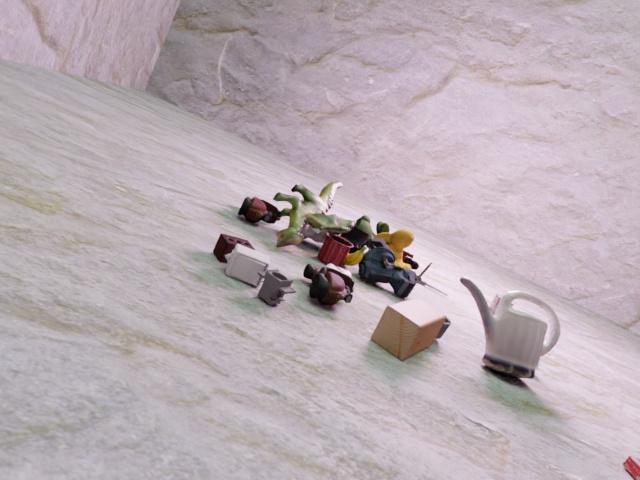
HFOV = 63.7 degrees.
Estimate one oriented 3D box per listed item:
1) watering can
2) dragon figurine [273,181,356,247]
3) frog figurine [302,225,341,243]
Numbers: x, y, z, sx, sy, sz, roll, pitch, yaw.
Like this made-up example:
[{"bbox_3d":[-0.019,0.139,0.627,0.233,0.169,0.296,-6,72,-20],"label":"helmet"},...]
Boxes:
[{"bbox_3d":[0.479,0.233,1.337,0.346,0.226,0.104,20,-7,-18],"label":"watering can"},{"bbox_3d":[0.005,-0.082,1.622,0.415,0.119,0.246,-27,50,-37],"label":"dragon figurine"},{"bbox_3d":[-0.013,-0.039,1.696,0.160,0.120,0.140,38,32,2],"label":"frog figurine"}]
